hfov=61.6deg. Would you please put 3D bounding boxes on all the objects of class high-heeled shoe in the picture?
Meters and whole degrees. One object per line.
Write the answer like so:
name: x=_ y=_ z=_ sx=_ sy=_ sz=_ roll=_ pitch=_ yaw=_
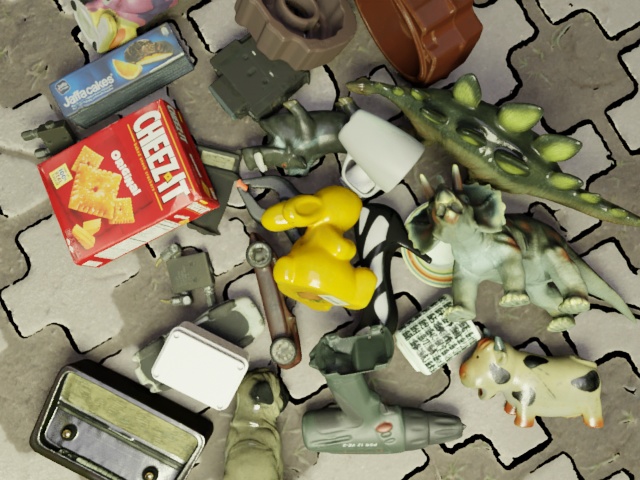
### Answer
high-heeled shoe: x=0.058 y=0.070 z=0.789 sx=0.145 sy=0.086 sz=0.248 roll=34 pitch=97 yaw=23

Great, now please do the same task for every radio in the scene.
radio: x=-0.284 y=0.279 z=0.773 sx=0.230 sy=0.073 sz=0.131 roll=27 pitch=87 yaw=2

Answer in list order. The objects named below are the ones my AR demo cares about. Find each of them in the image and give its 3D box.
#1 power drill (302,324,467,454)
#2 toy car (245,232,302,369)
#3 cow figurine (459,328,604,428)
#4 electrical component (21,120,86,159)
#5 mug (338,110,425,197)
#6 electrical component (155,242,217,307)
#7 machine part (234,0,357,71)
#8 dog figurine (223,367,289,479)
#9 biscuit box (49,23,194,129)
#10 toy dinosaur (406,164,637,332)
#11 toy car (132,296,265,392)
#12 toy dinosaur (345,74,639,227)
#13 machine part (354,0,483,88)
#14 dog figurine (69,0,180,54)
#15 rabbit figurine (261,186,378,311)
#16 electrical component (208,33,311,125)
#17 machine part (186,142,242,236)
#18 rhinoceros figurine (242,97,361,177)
power drill: x=0.079 y=0.215 z=0.739 sx=0.232 sy=0.086 sz=0.207 roll=-10 pitch=128 yaw=7
toy car: x=-0.064 y=0.085 z=0.775 sx=0.053 sy=0.089 sz=0.202 roll=-13 pitch=85 yaw=0
cow figurine: x=0.299 y=0.195 z=0.768 sx=0.195 sy=0.085 sz=0.127 roll=1 pitch=93 yaw=3
electrical component: x=-0.389 y=-0.151 z=0.804 sx=0.094 sy=0.063 sz=0.021 roll=-12 pitch=50 yaw=-1
mug: x=0.071 y=-0.121 z=0.747 sx=0.107 sy=0.081 sz=0.109 roll=42 pitch=104 yaw=-3
electrical component: x=-0.200 y=0.054 z=0.799 sx=0.078 sy=0.045 sz=0.102 roll=-8 pitch=87 yaw=2
machine part: x=-0.035 y=-0.329 z=0.780 sx=0.179 sy=0.056 sz=0.179 roll=11 pitch=64 yaw=-23
dog figurine: x=-0.092 y=0.283 z=0.728 sx=0.121 sy=0.172 sz=0.190 roll=-2 pitch=94 yaw=-10
biscuit box: x=-0.296 y=-0.244 z=0.808 sx=0.203 sy=0.063 sz=0.059 roll=-29 pitch=86 yaw=-1
toy dinosaur: x=0.277 y=0.019 z=0.750 sx=0.404 sy=0.131 sz=0.192 roll=12 pitch=62 yaw=-30
toy car: x=-0.178 y=0.152 z=0.790 sx=0.202 sy=0.056 sz=0.073 roll=-29 pitch=94 yaw=0
toy dinosaur: x=0.247 y=-0.117 z=0.730 sx=0.472 sy=0.198 sz=0.105 roll=27 pitch=91 yaw=4
machine part: x=0.122 y=-0.319 z=0.739 sx=0.087 sy=0.201 sz=0.201 roll=-34 pitch=87 yaw=3
dog figurine: x=-0.242 y=-0.377 z=0.802 sx=0.219 sy=0.191 sz=0.108 roll=-28 pitch=83 yaw=-35
rabbit figurine: x=-0.002 y=-0.002 z=0.742 sx=0.162 sy=0.122 sz=0.173 roll=29 pitch=69 yaw=-24
electrical component: x=-0.098 y=-0.243 z=0.810 sx=0.134 sy=0.058 sz=0.115 roll=-41 pitch=85 yaw=-2
machine part: x=-0.165 y=-0.076 z=0.811 sx=0.084 sy=0.039 sz=0.138 roll=10 pitch=85 yaw=-7
rhinoceros figurine: x=-0.023 y=-0.151 z=0.800 sx=0.190 sy=0.073 sz=0.112 roll=-12 pitch=100 yaw=-4
